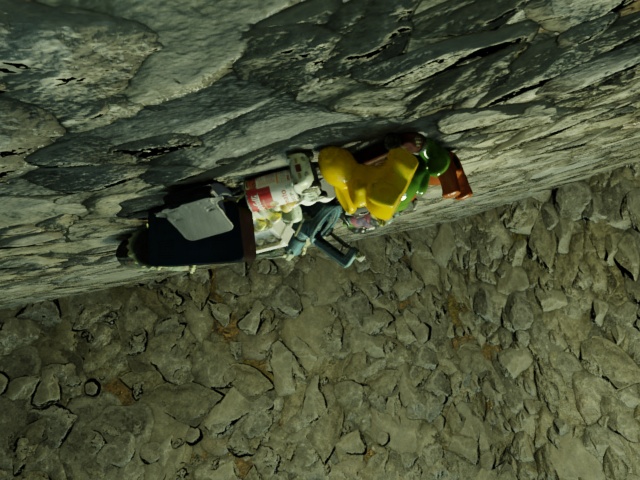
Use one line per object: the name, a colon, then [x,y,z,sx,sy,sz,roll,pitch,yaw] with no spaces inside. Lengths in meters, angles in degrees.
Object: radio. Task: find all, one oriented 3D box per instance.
radio: [-0.258,-0.011,1.164,0.230,0.131,0.073,-4,178,15]

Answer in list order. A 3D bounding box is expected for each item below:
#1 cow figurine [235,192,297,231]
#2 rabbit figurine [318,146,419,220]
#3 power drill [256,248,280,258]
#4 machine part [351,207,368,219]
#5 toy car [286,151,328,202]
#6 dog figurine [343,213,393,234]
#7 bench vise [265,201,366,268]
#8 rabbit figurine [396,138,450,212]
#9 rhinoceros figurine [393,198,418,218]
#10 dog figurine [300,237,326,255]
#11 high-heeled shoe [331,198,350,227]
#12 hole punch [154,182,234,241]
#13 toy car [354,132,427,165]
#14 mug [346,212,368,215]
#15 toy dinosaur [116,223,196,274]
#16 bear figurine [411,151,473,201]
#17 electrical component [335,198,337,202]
cow figurine: [-0.119,-0.086,1.184,0.167,0.098,0.068,-23,-147,53]
rabbit figurine: [0.076,-0.117,0.991,0.173,0.122,0.162,25,166,3]
power drill: [-0.196,-0.019,1.437,0.232,0.086,0.207,-10,160,35]
machine part: [0.135,-0.090,1.340,0.139,0.039,0.084,-19,138,41]
toy car: [-0.025,-0.119,1.034,0.056,0.073,0.201,-15,175,5]
dog figurine: [0.152,-0.080,1.617,0.192,0.108,0.219,-17,-178,8]
bench vise: [0.001,-0.005,1.348,0.223,0.241,0.129,-56,164,12]
rabbit figurine: [0.207,-0.160,1.150,0.170,0.121,0.159,-30,173,-15]
rhinoceros figurine: [0.190,-0.115,1.444,0.190,0.112,0.073,3,164,-42]
dog figurine: [-0.031,-0.055,1.735,0.172,0.121,0.190,-46,167,-20]
high-heeled shoe: [-0.014,-0.096,1.488,0.249,0.086,0.145,13,151,44]
hole punch: [-0.239,-0.072,1.063,0.142,0.092,0.115,-11,147,12]
toy car: [0.117,-0.162,1.056,0.089,0.053,0.202,-12,175,-42]
mug: [0.098,-0.112,1.492,0.109,0.080,0.107,-27,-169,-25]
toy dinosaur: [-0.470,0.032,1.437,0.405,0.131,0.192,-11,165,41]
bear figurine: [0.244,-0.133,1.290,0.196,0.132,0.120,-23,167,30]
electrical component: [0.082,-0.133,1.324,0.075,0.047,0.119,-12,177,-20]
